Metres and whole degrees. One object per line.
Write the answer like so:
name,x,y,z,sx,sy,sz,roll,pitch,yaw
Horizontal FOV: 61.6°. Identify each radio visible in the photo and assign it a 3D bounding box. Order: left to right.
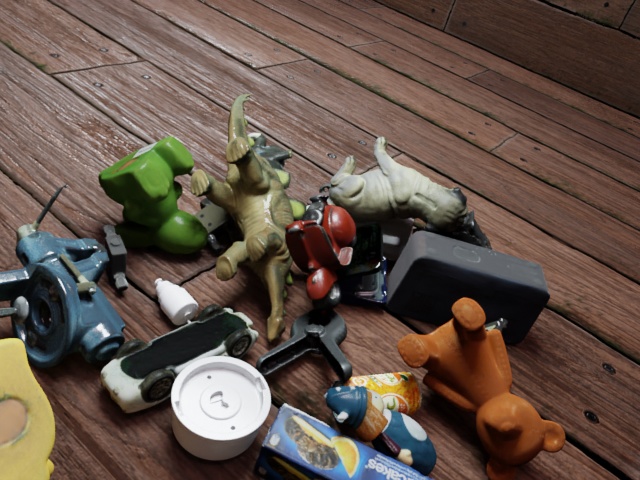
radio,0.231,0.076,0.849,0.230,0.131,0.073,15,38,-4

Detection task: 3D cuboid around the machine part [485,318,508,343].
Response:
machine part,0.220,0.167,0.781,0.039,0.084,0.139,54,49,-5

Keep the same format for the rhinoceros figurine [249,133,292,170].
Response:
rhinoceros figurine,-0.111,-0.141,1.050,0.112,0.073,0.190,1,39,-5

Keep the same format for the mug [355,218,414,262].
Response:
mug,0.104,-0.006,0.944,0.107,0.080,0.109,13,12,13

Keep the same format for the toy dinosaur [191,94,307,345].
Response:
toy dinosaur,-0.101,-0.067,0.834,0.198,0.105,0.471,30,43,-61

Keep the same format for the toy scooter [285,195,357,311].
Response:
toy scooter,-0.002,-0.002,0.771,0.075,0.135,0.184,-13,40,24

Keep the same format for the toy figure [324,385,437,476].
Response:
toy figure,0.070,0.212,0.615,0.154,0.064,0.058,44,68,-16

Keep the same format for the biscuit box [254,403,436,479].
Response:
biscuit box,0.033,0.257,0.579,0.203,0.062,0.059,23,38,8

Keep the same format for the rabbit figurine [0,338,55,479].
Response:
rabbit figurine,-0.312,0.179,0.478,0.162,0.173,0.122,58,31,-22

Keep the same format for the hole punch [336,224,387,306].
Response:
hole punch,0.053,0.046,0.863,0.116,0.092,0.142,-9,43,16

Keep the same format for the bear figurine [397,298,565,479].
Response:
bear figurine,0.199,0.188,0.659,0.196,0.120,0.131,62,11,30

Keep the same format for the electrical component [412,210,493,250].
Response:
electrical component,0.233,0.028,0.912,0.134,0.115,0.058,57,31,-22

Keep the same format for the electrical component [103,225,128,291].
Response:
electrical component,-0.286,0.026,0.751,0.021,0.063,0.094,-8,44,-31

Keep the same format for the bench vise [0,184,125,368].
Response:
bench vise,-0.344,0.059,0.617,0.240,0.129,0.224,-6,58,-57

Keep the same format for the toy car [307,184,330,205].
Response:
toy car,0.076,-0.058,1.031,0.202,0.053,0.089,19,39,-1

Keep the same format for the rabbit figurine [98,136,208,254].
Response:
rabbit figurine,-0.246,-0.040,0.801,0.159,0.170,0.121,-19,28,19

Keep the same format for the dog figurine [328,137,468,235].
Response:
dog figurine,0.119,-0.054,0.869,0.172,0.121,0.191,-43,54,-1

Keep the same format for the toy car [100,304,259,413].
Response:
toy car,-0.166,0.139,0.660,0.074,0.056,0.202,34,37,31

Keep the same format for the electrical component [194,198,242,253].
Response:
electrical component,-0.170,-0.025,0.890,0.102,0.045,0.078,36,68,28
